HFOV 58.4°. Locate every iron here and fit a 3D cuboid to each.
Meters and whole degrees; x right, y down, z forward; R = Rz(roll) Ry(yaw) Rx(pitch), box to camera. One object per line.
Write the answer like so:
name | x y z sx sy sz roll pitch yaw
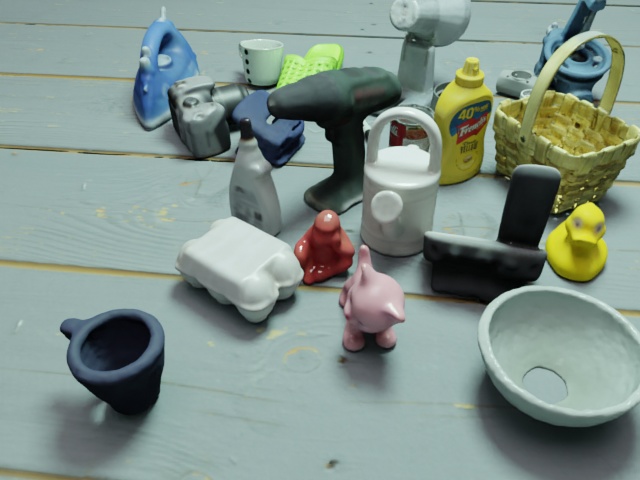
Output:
iron | -0.307 -0.333 1.086 0.118 0.141 0.258 -1 41 0

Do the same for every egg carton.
egg carton | -0.099 0.034 0.710 0.150 0.069 0.107 25 47 27

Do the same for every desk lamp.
desk lamp | 0.181 -0.355 1.050 0.117 0.214 0.204 24 46 26

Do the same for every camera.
camera | -0.184 -0.229 0.995 0.137 0.101 0.142 -19 44 -20

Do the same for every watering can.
watering can | 0.106 -0.076 0.740 0.101 0.194 0.172 -3 41 -2

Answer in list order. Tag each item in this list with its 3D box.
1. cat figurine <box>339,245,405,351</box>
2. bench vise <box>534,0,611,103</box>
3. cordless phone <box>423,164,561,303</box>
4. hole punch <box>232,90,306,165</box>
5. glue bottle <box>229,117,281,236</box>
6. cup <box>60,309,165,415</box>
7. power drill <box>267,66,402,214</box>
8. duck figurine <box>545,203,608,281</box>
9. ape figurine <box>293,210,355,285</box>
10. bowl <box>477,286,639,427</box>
cat figurine | 0.057 0.061 0.639 0.067 0.118 0.127 -3 41 -3
bench vise | 0.461 -0.375 1.066 0.122 0.220 0.207 -13 42 -14
cordless phone | 0.201 -0.020 0.680 0.147 0.185 0.094 7 41 9
hole punch | -0.082 -0.191 0.956 0.101 0.091 0.109 16 43 18
glue bottle | -0.091 -0.085 0.769 0.078 0.173 0.037 25 47 27
cup | -0.208 0.128 0.581 0.117 0.095 0.092 17 44 19
power drill | 0.023 -0.145 0.811 0.075 0.209 0.230 33 51 33
duck figurine | 0.340 -0.010 0.743 0.077 0.086 0.105 13 42 16
ape figurine | 0.007 0.003 0.728 0.077 0.092 0.076 12 42 14
bowl | 0.242 0.129 0.591 0.167 0.075 0.167 0 41 0
